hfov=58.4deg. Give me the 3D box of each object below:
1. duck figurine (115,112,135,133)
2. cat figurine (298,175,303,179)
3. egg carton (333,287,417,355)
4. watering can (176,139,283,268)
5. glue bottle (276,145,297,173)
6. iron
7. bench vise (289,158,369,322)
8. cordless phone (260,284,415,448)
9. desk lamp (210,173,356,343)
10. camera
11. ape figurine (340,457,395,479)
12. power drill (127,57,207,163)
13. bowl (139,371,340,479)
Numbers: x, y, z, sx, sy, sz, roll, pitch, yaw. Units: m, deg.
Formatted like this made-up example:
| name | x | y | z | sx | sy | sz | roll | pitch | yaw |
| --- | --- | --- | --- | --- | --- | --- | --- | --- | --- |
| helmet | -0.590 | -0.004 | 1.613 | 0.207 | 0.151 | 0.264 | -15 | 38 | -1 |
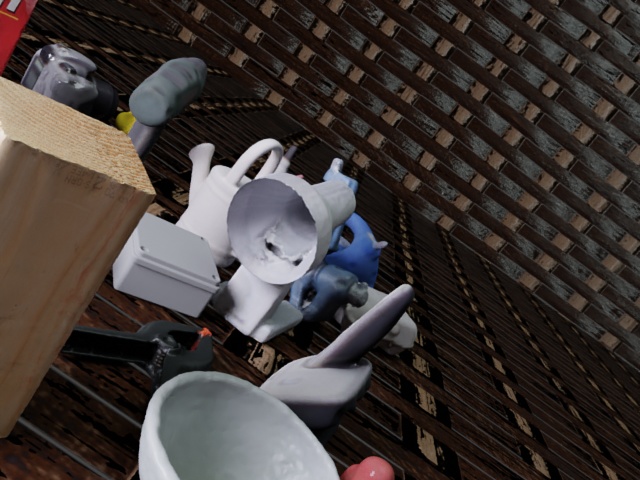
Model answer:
| name | x | y | z | sx | sy | sz | roll | pitch | yaw |
| --- | --- | --- | --- | --- | --- | --- | --- | --- | --- |
| duck figurine | -0.331 | -0.233 | 1.073 | 0.078 | 0.086 | 0.104 | 29 | 17 | -27 |
| cat figurine | -0.080 | -0.087 | 1.127 | 0.067 | 0.117 | 0.128 | 39 | 15 | 11 |
| egg carton | 0.089 | 0.130 | 0.940 | 0.151 | 0.069 | 0.107 | 25 | 19 | -37 |
| watering can | -0.126 | -0.069 | 0.823 | 0.173 | 0.194 | 0.101 | 35 | 15 | -4 |
| glue bottle | -0.092 | -0.096 | 1.021 | 0.037 | 0.173 | 0.078 | 31 | 16 | -18 |
| iron | 0.032 | 0.002 | 1.065 | 0.119 | 0.141 | 0.257 | 25 | 18 | -36 |
| bench vise | 0.011 | 0.002 | 0.864 | 0.207 | 0.219 | 0.122 | 38 | 15 | 8 |
| cordless phone | 0.024 | 0.120 | 0.602 | 0.094 | 0.185 | 0.148 | 38 | 15 | 7 |
| desk lamp | -0.046 | 0.015 | 0.709 | 0.117 | 0.213 | 0.204 | 40 | 15 | 13 |
| camera | -0.395 | -0.248 | 0.944 | 0.137 | 0.100 | 0.142 | 17 | 24 | -51 |
| ape figurine | 0.032 | 0.223 | 0.487 | 0.078 | 0.092 | 0.076 | 37 | 15 | 1 |
| power drill | -0.246 | -0.176 | 0.849 | 0.076 | 0.208 | 0.229 | 33 | 15 | -14 |
| bowl | -0.068 | 0.182 | 0.424 | 0.168 | 0.074 | 0.167 | 34 | 15 | -10 |
